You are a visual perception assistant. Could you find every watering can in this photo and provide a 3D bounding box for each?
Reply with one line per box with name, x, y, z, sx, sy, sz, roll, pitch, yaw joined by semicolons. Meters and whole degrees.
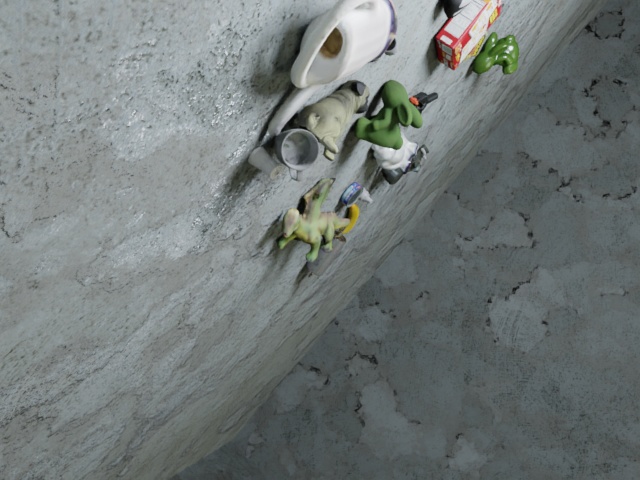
watering can;0.020;-0.337;0.962;0.228;0.104;0.341;-38;175;-37

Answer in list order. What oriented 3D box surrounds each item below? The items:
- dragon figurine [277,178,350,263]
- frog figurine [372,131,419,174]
dragon figurine;0.005;-0.077;1.537;0.416;0.123;0.237;-33;150;-49
frog figurine;0.224;-0.292;1.676;0.159;0.125;0.134;9;139;-29
